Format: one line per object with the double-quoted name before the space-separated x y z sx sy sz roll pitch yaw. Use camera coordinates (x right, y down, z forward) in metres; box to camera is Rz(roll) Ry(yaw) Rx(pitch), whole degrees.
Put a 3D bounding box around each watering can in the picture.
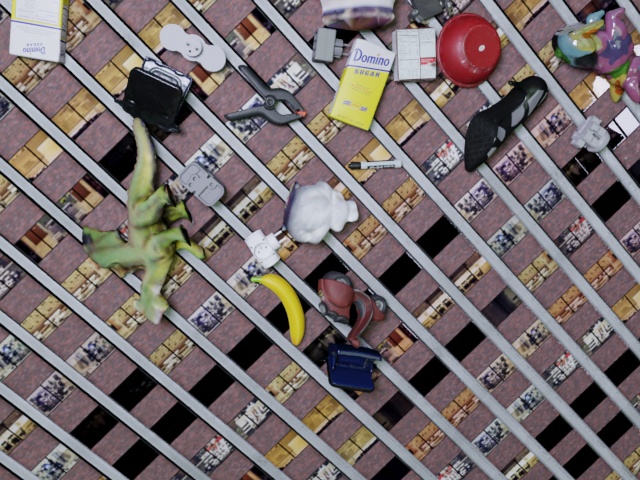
"watering can" 0.117 -0.548 1.055 0.348 0.105 0.222 -5 101 -7

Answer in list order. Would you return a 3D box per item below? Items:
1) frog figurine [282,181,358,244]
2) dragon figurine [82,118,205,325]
"frog figurine" 0.003 -0.056 1.117 0.159 0.121 0.139 12 79 1
"dragon figurine" -0.393 -0.023 1.080 0.242 0.123 0.409 -22 93 5
